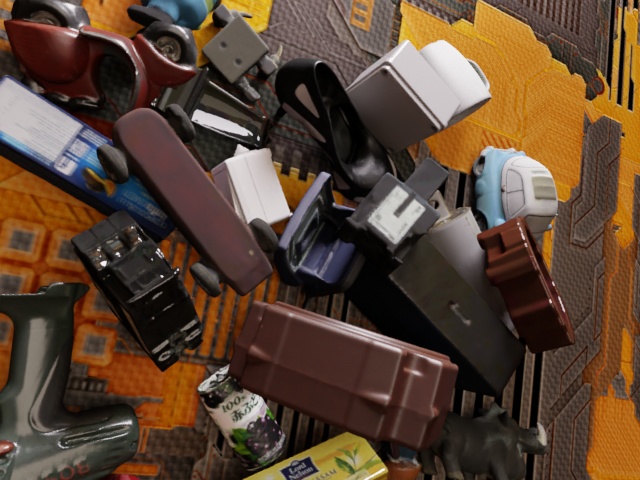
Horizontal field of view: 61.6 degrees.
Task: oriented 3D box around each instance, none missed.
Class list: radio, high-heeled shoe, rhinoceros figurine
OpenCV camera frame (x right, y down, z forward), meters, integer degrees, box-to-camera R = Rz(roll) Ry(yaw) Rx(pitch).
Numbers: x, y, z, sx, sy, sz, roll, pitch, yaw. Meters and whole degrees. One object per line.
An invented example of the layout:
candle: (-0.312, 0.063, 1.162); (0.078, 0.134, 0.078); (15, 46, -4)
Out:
radio: (0.123, 0.085, 0.648); (0.229, 0.131, 0.073); (47, 67, -14)
high-heeled shoe: (0.049, -0.116, 0.628); (0.248, 0.145, 0.086); (31, 73, -18)
rhinoceros figurine: (0.216, 0.270, 0.709); (0.190, 0.073, 0.112); (15, 67, -22)

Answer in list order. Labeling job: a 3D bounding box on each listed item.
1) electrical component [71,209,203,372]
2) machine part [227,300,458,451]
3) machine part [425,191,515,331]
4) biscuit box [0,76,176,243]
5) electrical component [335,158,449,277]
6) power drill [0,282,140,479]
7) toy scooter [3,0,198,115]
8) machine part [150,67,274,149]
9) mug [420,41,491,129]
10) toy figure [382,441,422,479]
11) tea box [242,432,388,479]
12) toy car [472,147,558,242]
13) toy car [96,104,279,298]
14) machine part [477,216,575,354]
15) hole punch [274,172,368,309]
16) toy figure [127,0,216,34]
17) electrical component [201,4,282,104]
electrical component: (-0.174, 0.041, 0.507); (0.058, 0.114, 0.134); (-34, 56, -27)
machine part: (0.029, 0.128, 0.539); (0.201, 0.201, 0.087); (32, 75, -67)
machine part: (0.200, 0.046, 0.720); (0.079, 0.079, 0.243); (-29, 96, -26)
biscuit box: (-0.230, -0.072, 0.533); (0.202, 0.063, 0.059); (34, 70, -19)
electrical component: (0.081, -0.030, 0.551); (0.075, 0.047, 0.119); (37, 67, 3)
power drill: (-0.278, 0.138, 0.465); (0.232, 0.086, 0.207); (-1, 78, -34)
toy scooter: (-0.220, -0.159, 0.538); (0.184, 0.075, 0.135); (10, 107, -8)
machine part: (-0.116, -0.148, 0.612); (0.139, 0.039, 0.084); (28, 67, -19)
mug: (0.183, -0.222, 0.744); (0.109, 0.081, 0.107); (-31, 89, -21)
toy figure: (0.101, 0.258, 0.659); (0.064, 0.058, 0.154); (10, 84, -19)
tea box: (-0.016, 0.284, 0.571); (0.169, 0.068, 0.098); (-14, 124, -28)
toy car: (0.283, -0.058, 0.760); (0.109, 0.103, 0.161); (2, 85, -27)
toy car: (-0.123, -0.035, 0.518); (0.089, 0.053, 0.202); (-41, 100, -23)
machine part: (0.257, 0.054, 0.667); (0.179, 0.056, 0.179); (45, 31, -37)
hole punch: (-0.001, -0.002, 0.607); (0.092, 0.116, 0.142); (31, 68, -12)
toy figure: (-0.141, -0.294, 0.594); (0.089, 0.082, 0.180); (24, 72, -18)
electrical component: (-0.092, -0.223, 0.632); (0.102, 0.045, 0.078); (41, 97, -14)
